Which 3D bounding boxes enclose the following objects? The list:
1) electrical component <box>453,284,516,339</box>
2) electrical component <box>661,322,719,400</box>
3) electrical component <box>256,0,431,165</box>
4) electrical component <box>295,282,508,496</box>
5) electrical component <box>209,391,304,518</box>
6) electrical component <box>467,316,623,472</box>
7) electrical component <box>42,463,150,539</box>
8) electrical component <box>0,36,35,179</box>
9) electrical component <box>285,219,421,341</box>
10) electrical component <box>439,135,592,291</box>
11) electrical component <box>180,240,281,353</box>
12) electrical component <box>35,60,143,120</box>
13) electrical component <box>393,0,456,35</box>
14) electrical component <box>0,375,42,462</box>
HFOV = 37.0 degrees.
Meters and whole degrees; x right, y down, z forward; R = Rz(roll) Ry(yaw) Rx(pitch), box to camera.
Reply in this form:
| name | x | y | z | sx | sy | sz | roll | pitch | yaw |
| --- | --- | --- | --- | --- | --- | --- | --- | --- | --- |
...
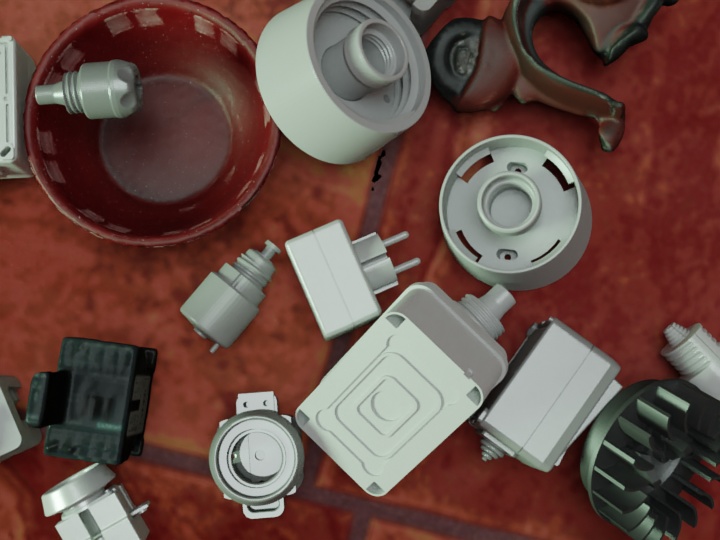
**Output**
| name | x | y | z | sx | sy | sz | roll | pitch | yaw |
| --- | --- | --- | --- | --- | --- | --- | --- | --- | --- |
| electrical component | 0.072 | 0.035 | 0.691 | 0.062 | 0.043 | 0.043 | -42 | 86 | -7 |
| electrical component | 0.227 | 0.066 | 0.691 | 0.043 | 0.043 | 0.081 | -43 | 86 | -6 |
| electrical component | -0.004 | -0.127 | 0.673 | 0.108 | 0.060 | 0.108 | 13 | 68 | -36 |
| electrical component | 0.026 | 0.071 | 0.653 | 0.078 | 0.057 | 0.113 | 44 | 121 | 4 |
| electrical component | -0.063 | 0.116 | 0.670 | 0.058 | 0.057 | 0.078 | -4 | 83 | -2 |
| electrical component | 0.113 | 0.086 | 0.676 | 0.061 | 0.061 | 0.096 | 36 | 84 | 3 |
| electrical component | -0.166 | 0.154 | 0.670 | 0.066 | 0.048 | 0.055 | -29 | 92 | -5 |
| electrical component | -0.243 | -0.094 | 0.689 | 0.062 | 0.061 | 0.096 | -3 | 83 | -2 |
| electrical component | 0.000 | 0.000 | 0.691 | 0.077 | 0.047 | 0.065 | -23 | 84 | -4 |
| electrical component | 0.101 | -0.038 | 0.702 | 0.099 | 0.064 | 0.099 | -2 | 81 | 12 |
| electrical component | -0.080 | 0.014 | 0.690 | 0.040 | 0.040 | 0.078 | 39 | 84 | 3 |
| electrical component | -0.164 | -0.108 | 0.650 | 0.061 | 0.035 | 0.035 | -4 | 83 | 1 |
| electrical component | 0.050 | -0.208 | 0.712 | 0.050 | 0.055 | 0.089 | 40 | 84 | 3 |
| electrical component | -0.254 | 0.104 | 0.667 | 0.089 | 0.055 | 0.050 | -24 | 84 | -4 |
